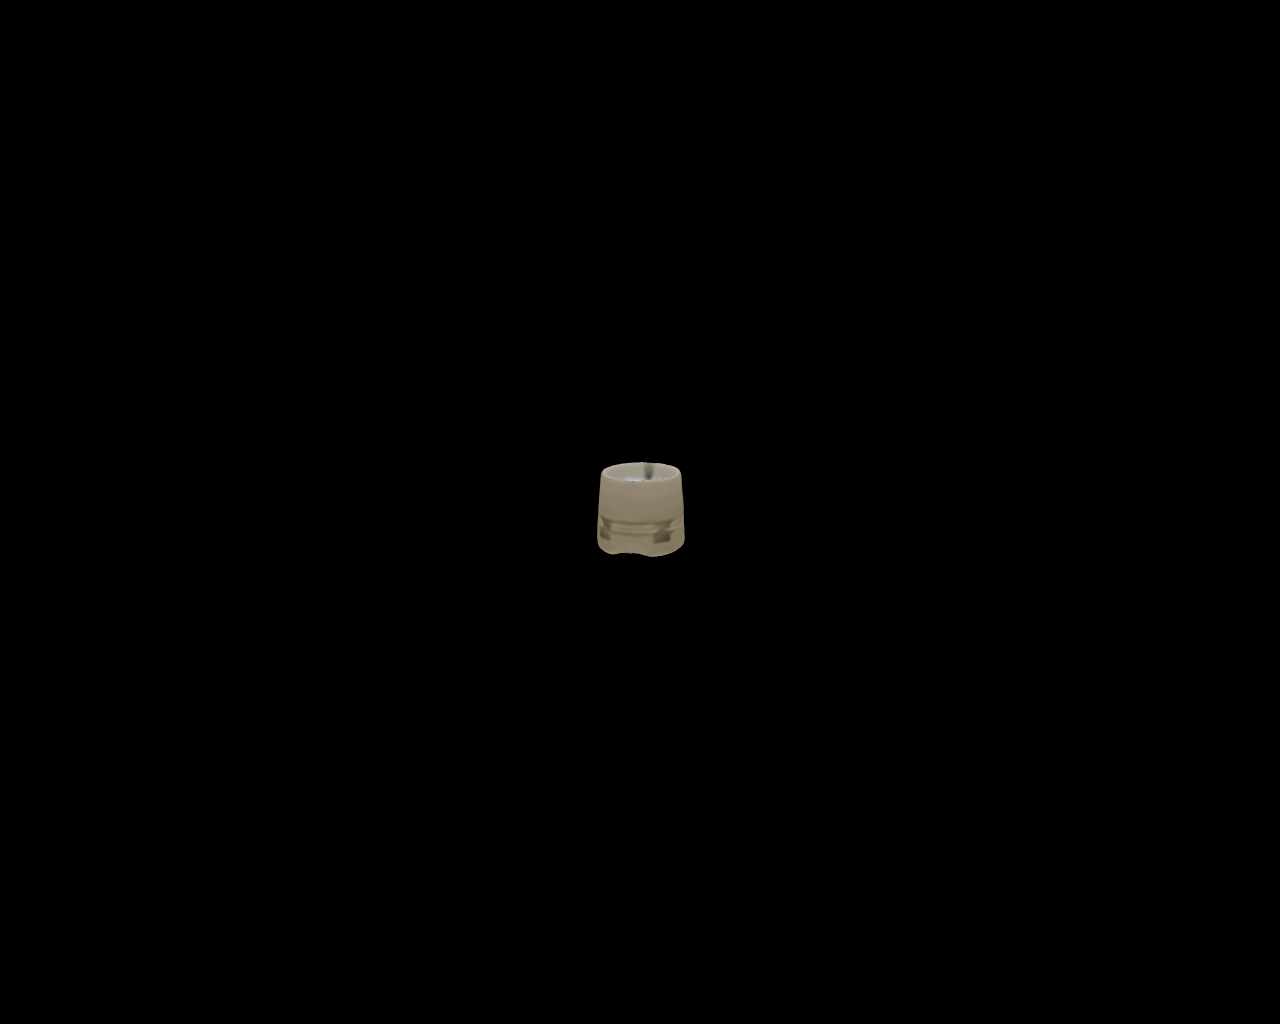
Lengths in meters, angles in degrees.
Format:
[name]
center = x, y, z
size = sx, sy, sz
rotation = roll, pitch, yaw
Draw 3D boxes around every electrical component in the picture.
[electrical component]
center = 0.001, -0.003, 0.650
size = 0.055, 0.047, 0.055
rotation = 0, 16, 0
